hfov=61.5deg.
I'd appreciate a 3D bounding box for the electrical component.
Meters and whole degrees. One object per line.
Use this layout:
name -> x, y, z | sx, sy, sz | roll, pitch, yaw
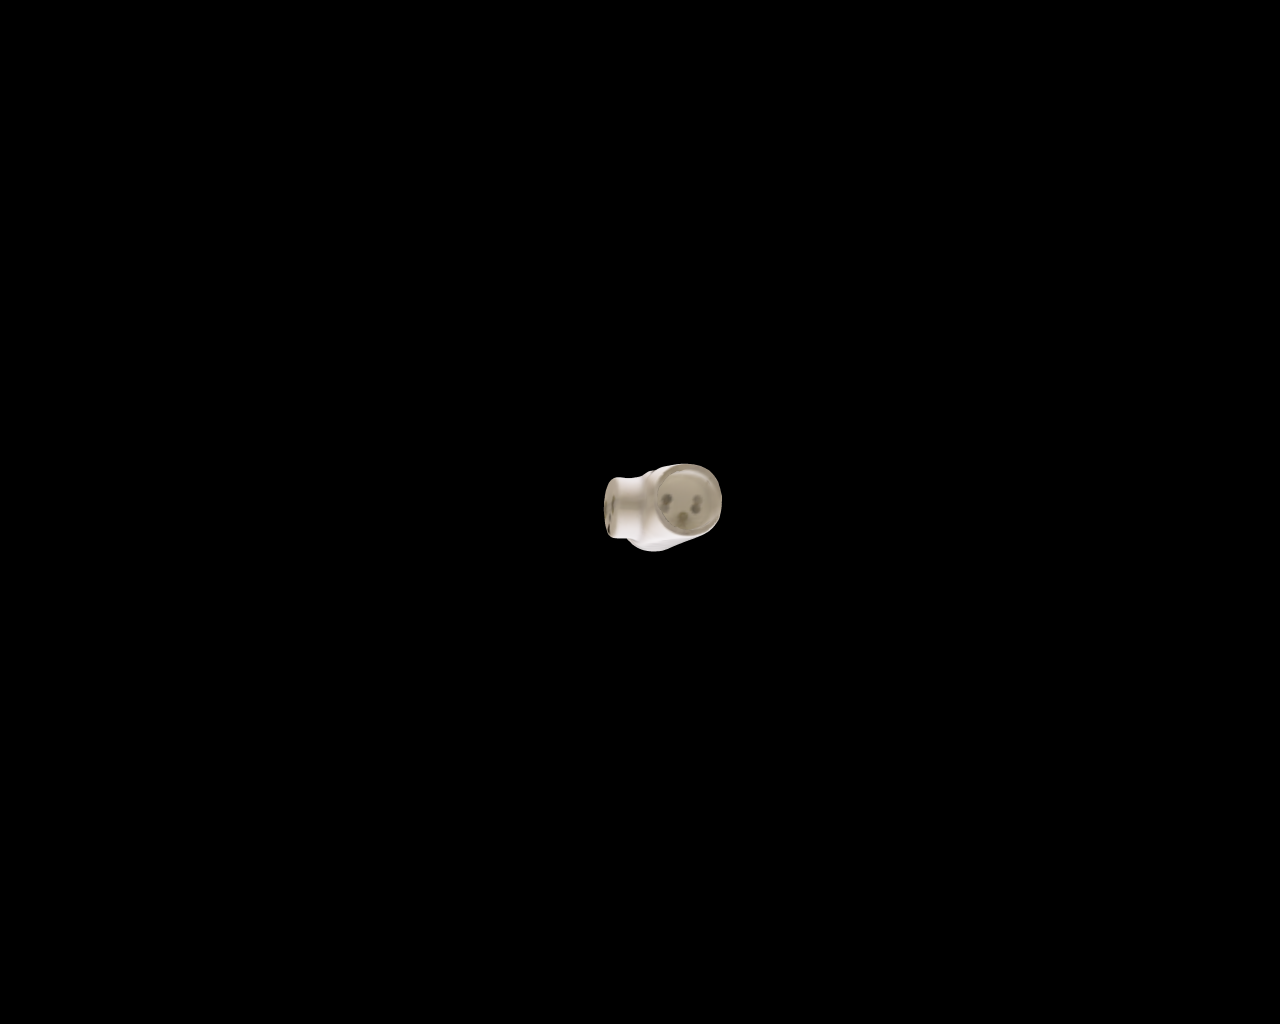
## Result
electrical component -> 0.001, -0.003, 0.650 | 0.079, 0.044, 0.077 | 3, -10, -15
